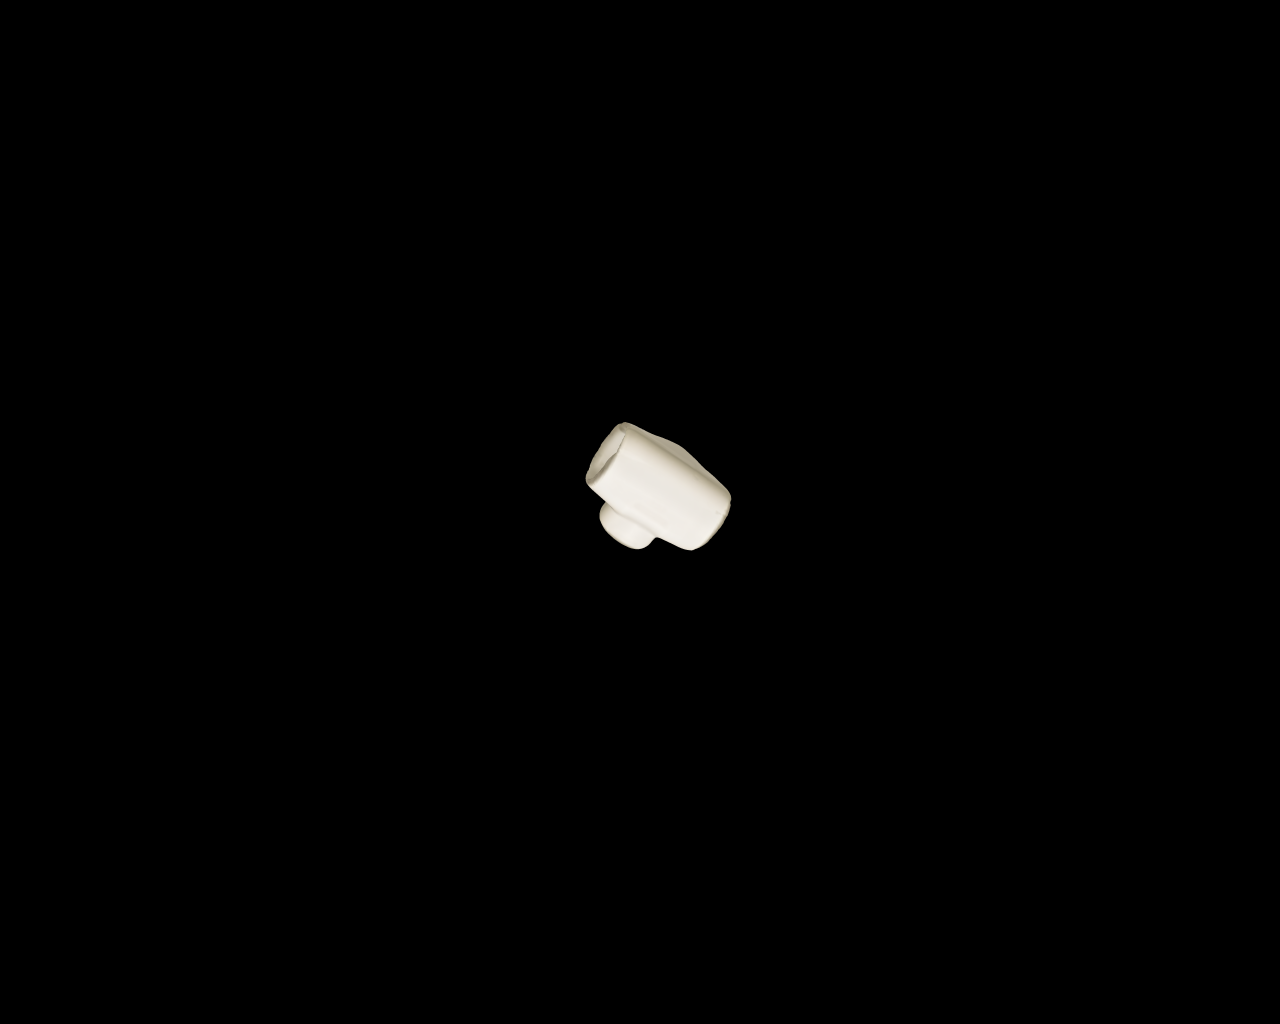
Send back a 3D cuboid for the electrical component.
[{"bbox_3d":[0.001,-0.003,0.650,0.077,0.079,0.043,32,26,-18],"label":"electrical component"}]
